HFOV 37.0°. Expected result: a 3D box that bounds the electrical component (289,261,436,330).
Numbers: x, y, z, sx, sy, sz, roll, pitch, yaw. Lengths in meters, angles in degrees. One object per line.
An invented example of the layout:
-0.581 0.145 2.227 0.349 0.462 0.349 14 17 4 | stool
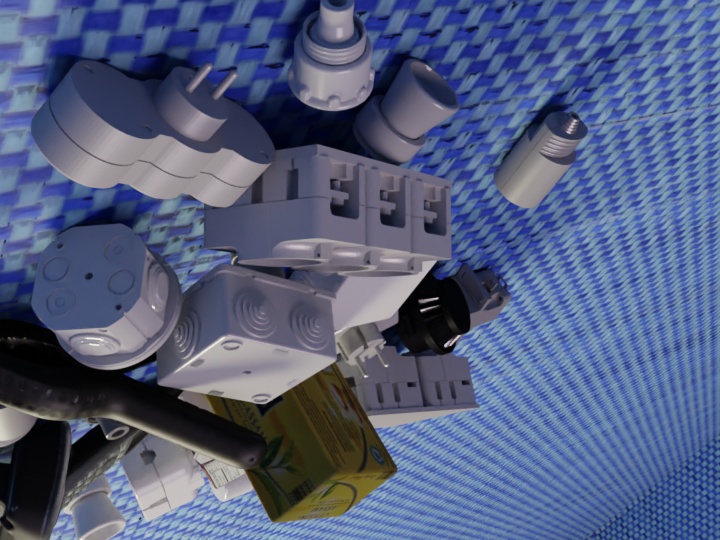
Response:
0.000 0.000 0.826 0.100 0.048 0.099 -10 149 -39 | electrical component

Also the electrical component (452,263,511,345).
0.105 0.031 1.020 0.064 0.042 0.081 -17 153 -33 | electrical component

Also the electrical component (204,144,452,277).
-0.017 -0.032 0.679 0.089 0.061 0.150 -4 174 35 | electrical component

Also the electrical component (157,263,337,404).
-0.072 0.044 0.678 0.100 0.048 0.100 16 145 -36 | electrical component

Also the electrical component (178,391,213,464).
-0.118 0.114 0.878 0.080 0.051 0.080 -48 174 -7 | electrical component

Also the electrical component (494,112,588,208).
0.142 -0.090 0.825 0.043 0.043 0.081 -11 149 -39 | electrical component

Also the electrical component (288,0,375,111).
-0.014 -0.120 0.580 0.048 0.048 0.062 -22 148 -21 | electrical component

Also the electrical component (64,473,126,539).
-0.237 0.208 0.946 0.045 0.055 0.045 -26 156 -12 | electrical component

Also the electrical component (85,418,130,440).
-0.185 0.091 0.768 0.048 0.062 0.048 -26 156 -13 | electrical component

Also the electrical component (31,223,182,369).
-0.151 0.014 0.638 0.080 0.080 0.051 -30 151 -3 | electrical component

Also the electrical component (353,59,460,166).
0.028 -0.097 0.673 0.045 0.045 0.055 1 141 -51 | electrical component

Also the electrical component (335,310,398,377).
-0.003 0.053 0.893 0.083 0.075 0.047 -27 156 -10 | electrical component

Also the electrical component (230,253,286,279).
-0.069 -0.002 0.718 0.044 0.065 0.044 -5 152 -3 | electrical component

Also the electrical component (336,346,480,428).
0.016 0.112 1.006 0.105 0.060 0.186 -18 166 33 | electrical component

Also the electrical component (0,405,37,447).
-0.241 0.091 0.726 0.043 0.043 0.081 -22 155 -20 | electrical component

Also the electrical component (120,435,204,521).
-0.178 0.178 0.960 0.059 0.053 0.095 -24 156 -16 | electrical component

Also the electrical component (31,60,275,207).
-0.093 -0.079 0.556 0.074 0.052 0.138 -43 154 25 | electrical component

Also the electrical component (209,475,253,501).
-0.120 0.208 1.105 0.078 0.040 0.040 -17 153 -30 | electrical component
